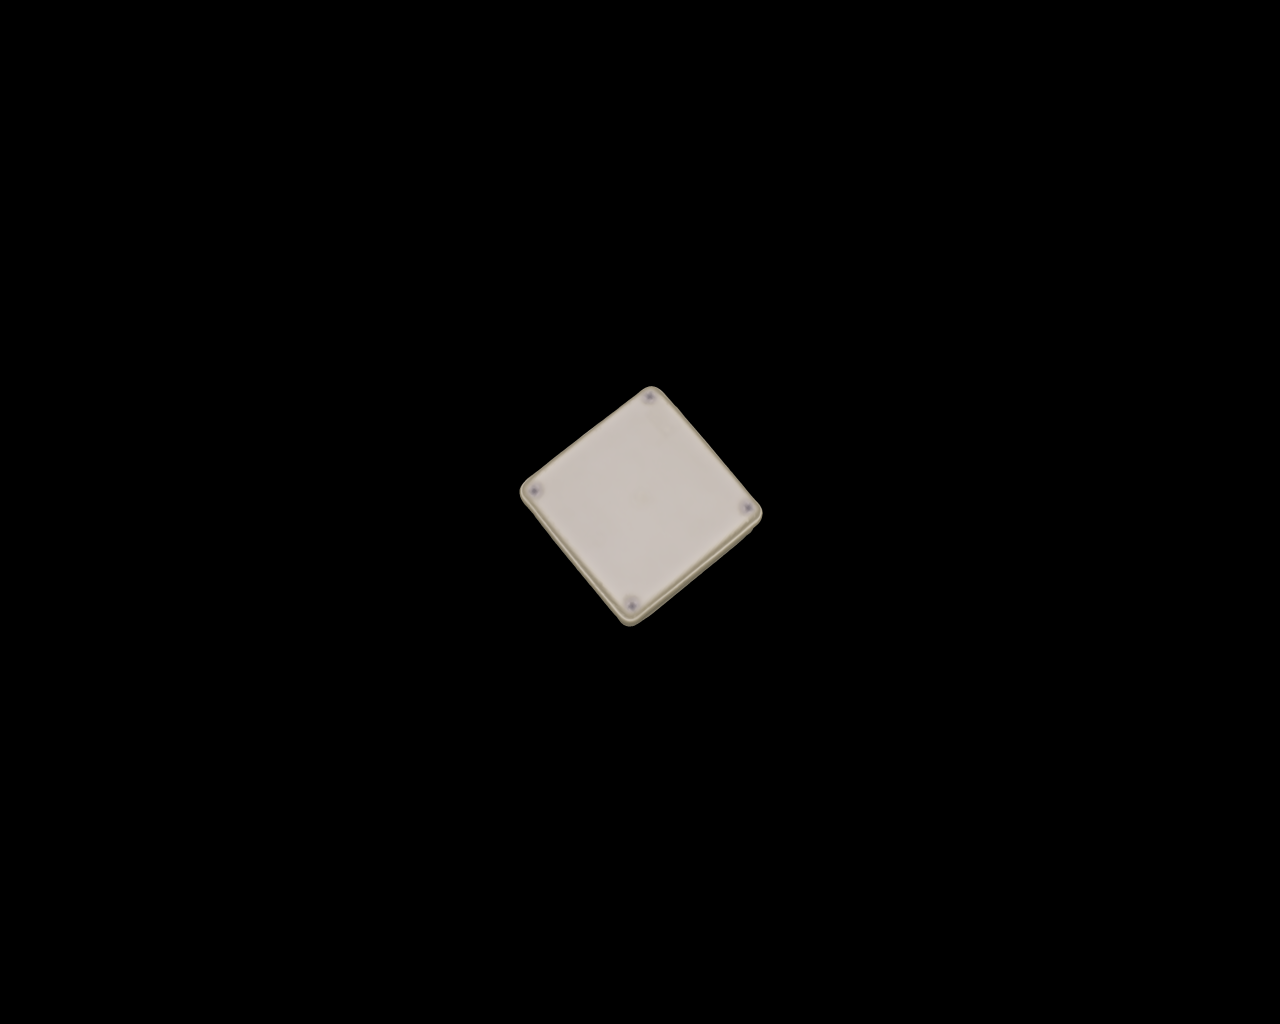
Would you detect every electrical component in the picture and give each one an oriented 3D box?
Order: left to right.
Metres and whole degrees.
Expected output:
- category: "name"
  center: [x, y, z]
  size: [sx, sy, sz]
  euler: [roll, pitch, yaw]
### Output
- category: "electrical component"
  center: [0.001, -0.003, 0.650]
  size: [0.109, 0.109, 0.056]
  euler: [-38, -9, -7]
